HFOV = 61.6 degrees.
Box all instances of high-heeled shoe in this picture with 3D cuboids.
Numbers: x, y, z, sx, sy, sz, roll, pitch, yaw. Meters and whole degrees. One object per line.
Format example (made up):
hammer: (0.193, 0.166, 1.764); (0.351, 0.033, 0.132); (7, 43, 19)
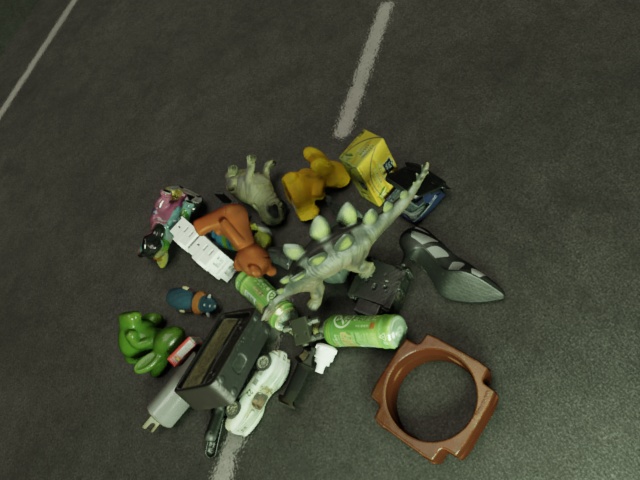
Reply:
high-heeled shoe: (0.284, 0.047, 1.163); (0.249, 0.086, 0.145); (21, 40, 15)

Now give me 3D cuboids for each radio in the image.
radio: (-0.208, 0.258, 1.190); (0.131, 0.073, 0.230); (-17, 32, 37)

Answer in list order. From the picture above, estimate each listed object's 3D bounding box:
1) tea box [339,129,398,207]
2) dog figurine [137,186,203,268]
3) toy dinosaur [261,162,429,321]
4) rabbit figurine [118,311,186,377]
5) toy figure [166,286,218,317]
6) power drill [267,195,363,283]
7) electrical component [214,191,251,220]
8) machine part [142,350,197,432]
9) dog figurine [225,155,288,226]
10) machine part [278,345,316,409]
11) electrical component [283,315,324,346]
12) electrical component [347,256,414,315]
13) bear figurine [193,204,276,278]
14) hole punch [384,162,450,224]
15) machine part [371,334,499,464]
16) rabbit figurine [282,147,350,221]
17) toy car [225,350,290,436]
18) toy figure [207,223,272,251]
tea box: (0.124, -0.169, 1.284); (0.068, 0.169, 0.098); (36, 83, 38)
dog figurine: (-0.429, -0.035, 1.513); (0.108, 0.191, 0.219); (28, 102, -2)
toy dinosaur: (0.049, 0.014, 1.123); (0.471, 0.198, 0.105); (-40, 61, 3)
rabbit figurine: (-0.415, 0.253, 1.326); (0.170, 0.121, 0.159); (0, 68, 28)
toy figure: (-0.323, 0.156, 1.378); (0.155, 0.064, 0.058); (8, 28, 24)
power drill: (-0.003, -0.004, 1.305); (0.232, 0.085, 0.207); (24, 70, 32)
electrical component: (-0.245, -0.079, 1.441); (0.075, 0.119, 0.048); (7, 65, 26)
machine part: (-0.319, 0.346, 1.254); (0.079, 0.079, 0.243); (33, 78, 36)
dog figurine: (-0.179, -0.109, 1.449); (0.172, 0.121, 0.190); (-31, 65, 46)
machine part: (-0.047, 0.293, 1.164); (0.139, 0.039, 0.084); (-65, 16, -10)
electrical component: (-0.038, 0.200, 1.172); (0.094, 0.021, 0.063); (-19, 73, 23)
electrical component: (0.130, 0.112, 1.188); (0.115, 0.058, 0.134); (14, 69, 33)
bear figurine: (-0.197, 0.016, 1.295); (0.132, 0.120, 0.196); (-26, 84, 22)
hole punch: (0.222, -0.111, 1.268); (0.116, 0.092, 0.142); (-26, 45, -28)
machine part: (0.217, 0.299, 1.019); (0.201, 0.087, 0.201); (27, 75, 34)
rabbit figurine: (-0.008, -0.157, 1.370); (0.173, 0.162, 0.122); (-20, 41, -7)
toy car: (-0.134, 0.331, 1.175); (0.056, 0.073, 0.201); (25, 75, 38)
toy figure: (-0.207, -0.004, 1.402); (0.180, 0.082, 0.089); (6, 92, 20)
